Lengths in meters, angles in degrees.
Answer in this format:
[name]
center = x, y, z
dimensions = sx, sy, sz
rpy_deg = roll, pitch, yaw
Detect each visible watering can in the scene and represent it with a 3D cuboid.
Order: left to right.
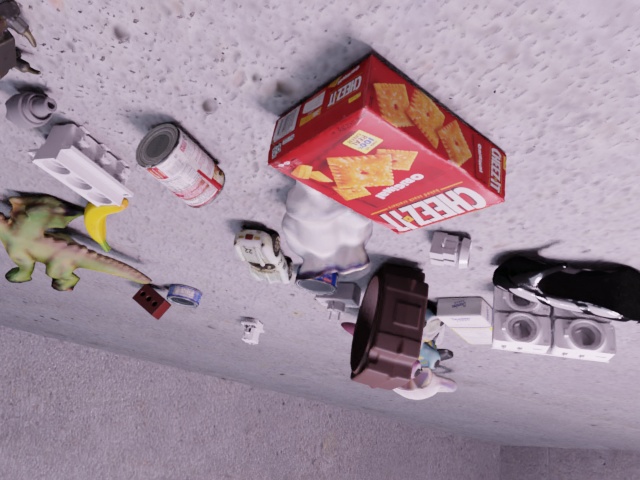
[watering can]
center = 0.241, 0.427, 1.591
dimensions = 0.347, 0.106, 0.220
rpy_deg = 0, 152, 22

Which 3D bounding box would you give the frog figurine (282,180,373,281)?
[frog figurine]
center = 0.002, -0.036, 0.718
dimensions = 0.137, 0.125, 0.157
rpy_deg = 0, 117, 42

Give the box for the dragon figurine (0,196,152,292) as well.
[dragon figurine]
center = -0.516, -0.002, 1.008
dimensions = 0.409, 0.125, 0.238
rpy_deg = 12, 149, -24
